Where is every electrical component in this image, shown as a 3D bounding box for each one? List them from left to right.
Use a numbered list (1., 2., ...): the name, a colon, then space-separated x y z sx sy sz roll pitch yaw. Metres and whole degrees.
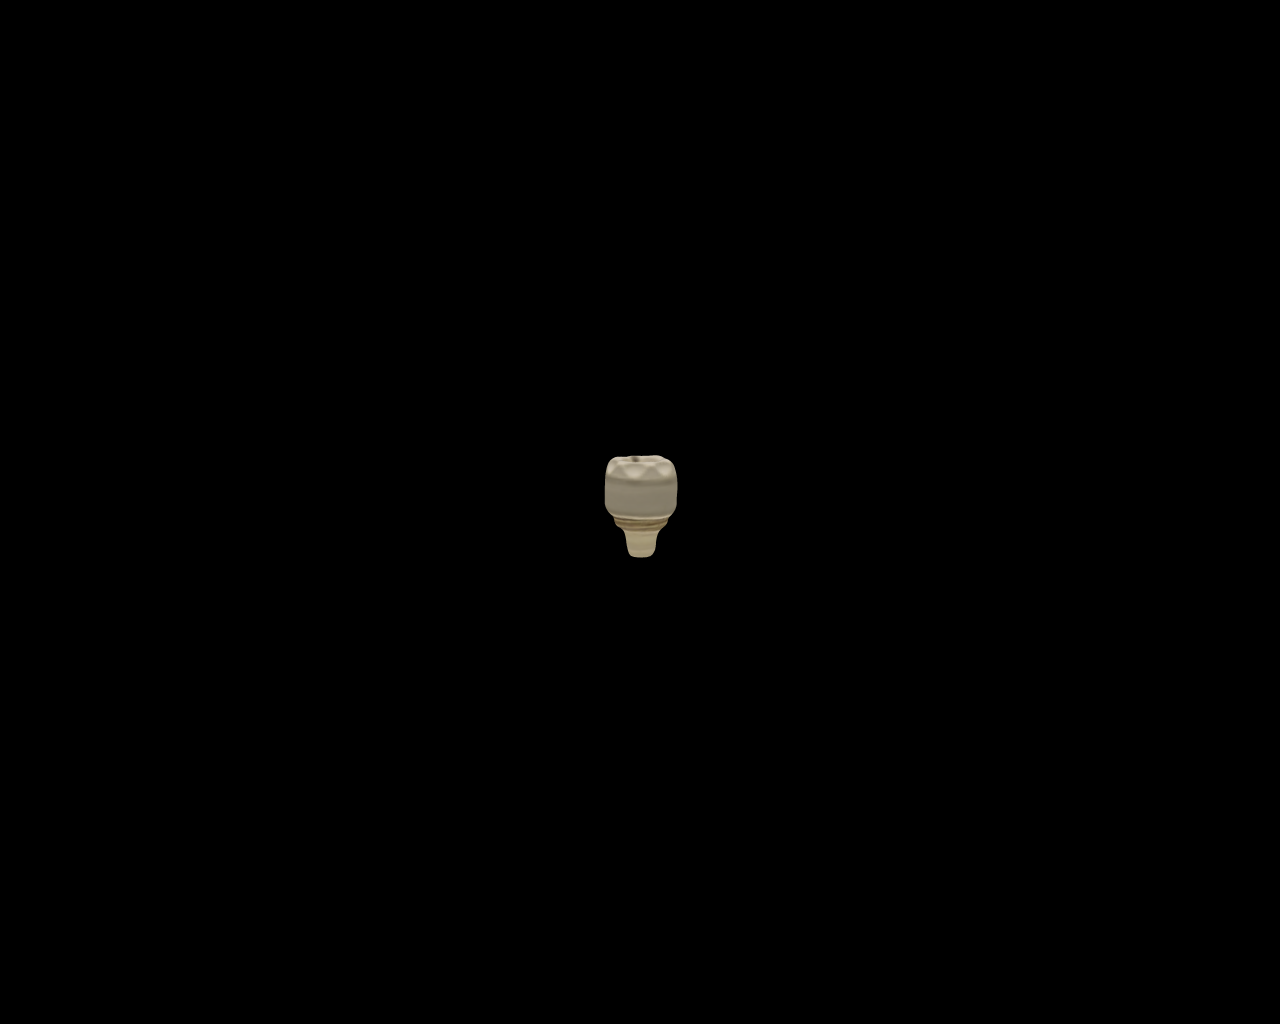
1. electrical component: 0.001 -0.003 0.650 0.043 0.062 0.043 0 12 0
